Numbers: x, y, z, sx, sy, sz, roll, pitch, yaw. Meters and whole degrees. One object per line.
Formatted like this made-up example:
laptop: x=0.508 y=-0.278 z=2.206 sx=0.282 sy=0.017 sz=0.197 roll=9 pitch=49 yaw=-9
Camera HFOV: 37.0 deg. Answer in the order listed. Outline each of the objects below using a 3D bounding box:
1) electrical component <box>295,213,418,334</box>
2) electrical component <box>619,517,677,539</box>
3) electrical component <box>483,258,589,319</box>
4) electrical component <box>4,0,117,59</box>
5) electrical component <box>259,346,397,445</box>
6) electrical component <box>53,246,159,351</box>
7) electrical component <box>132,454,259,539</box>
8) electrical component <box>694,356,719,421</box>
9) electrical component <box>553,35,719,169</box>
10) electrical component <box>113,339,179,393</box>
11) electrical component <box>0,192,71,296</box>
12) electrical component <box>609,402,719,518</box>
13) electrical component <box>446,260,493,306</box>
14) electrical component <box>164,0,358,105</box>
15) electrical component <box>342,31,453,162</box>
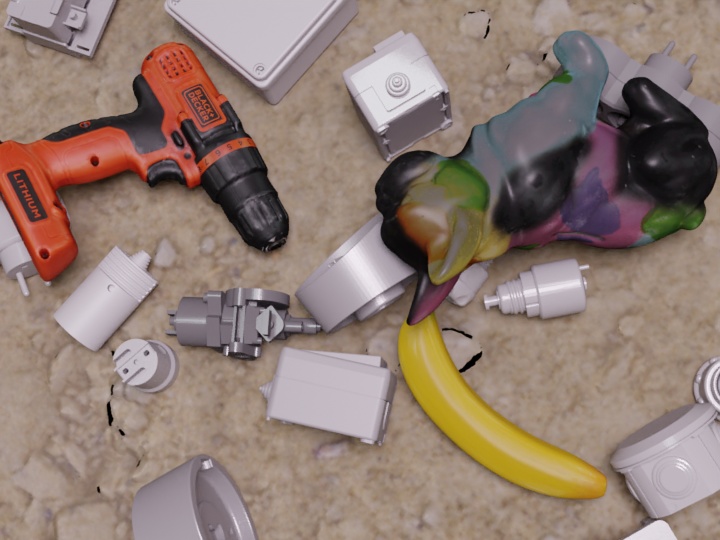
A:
electrical component: x=0.000 y=0.000 z=0.778 sx=0.099 sy=0.099 sz=0.064 roll=-34 pitch=84 yaw=0
electrical component: x=0.207 y=0.219 z=0.733 sx=0.050 sy=0.055 sz=0.089 roll=-30 pitch=78 yaw=1
electrical component: x=0.130 y=0.016 z=0.786 sx=0.078 sy=0.040 sz=0.040 roll=-11 pitch=79 yaw=5
electrical component: x=-0.233 y=-0.242 z=0.863 sx=0.079 sy=0.063 sz=0.121 roll=20 pitch=83 yaw=10
electrical component: x=-0.025 y=0.087 z=0.781 sx=0.096 sy=0.061 sz=0.061 roll=12 pitch=81 yaw=9
electrical component: x=-0.190 y=0.018 z=0.822 sx=0.043 sy=0.043 sz=0.081 roll=41 pitch=87 yaw=12
electrical component: x=-0.119 y=0.191 z=0.753 sx=0.060 sy=0.108 sz=0.108 roll=-24 pitch=78 yaw=8
electrical component: x=0.261 y=0.081 z=0.747 sx=0.048 sy=0.062 sz=0.048 roll=-1 pitch=80 yaw=7
electrical component: x=0.221 y=-0.135 z=0.796 sx=0.138 sy=0.052 sz=0.073 roll=34 pitch=85 yaw=11
electrical component: x=-0.162 y=0.071 z=0.808 sx=0.040 sy=0.046 sz=0.040 roll=-1 pitch=80 yaw=7
electrical component: x=-0.264 y=-0.019 z=0.838 sx=0.077 sy=0.043 sz=0.079 roll=-25 pitch=78 yaw=2
electrical component: x=0.217 y=0.129 z=0.736 sx=0.080 sy=0.080 sz=0.051 roll=-31 pitch=83 yaw=1
electrical component: x=0.082 y=-0.005 z=0.799 sx=0.035 sy=0.035 sz=0.061 roll=37 pitch=84 yaw=11
electrical component: x=-0.076 y=-0.206 z=0.842 sx=0.109 sy=0.056 sz=0.108 roll=40 pitch=87 yaw=12
electrical component: x=0.027 y=-0.132 z=0.796 sx=0.062 sy=0.096 sz=0.061 roll=-30 pitch=78 yaw=1
